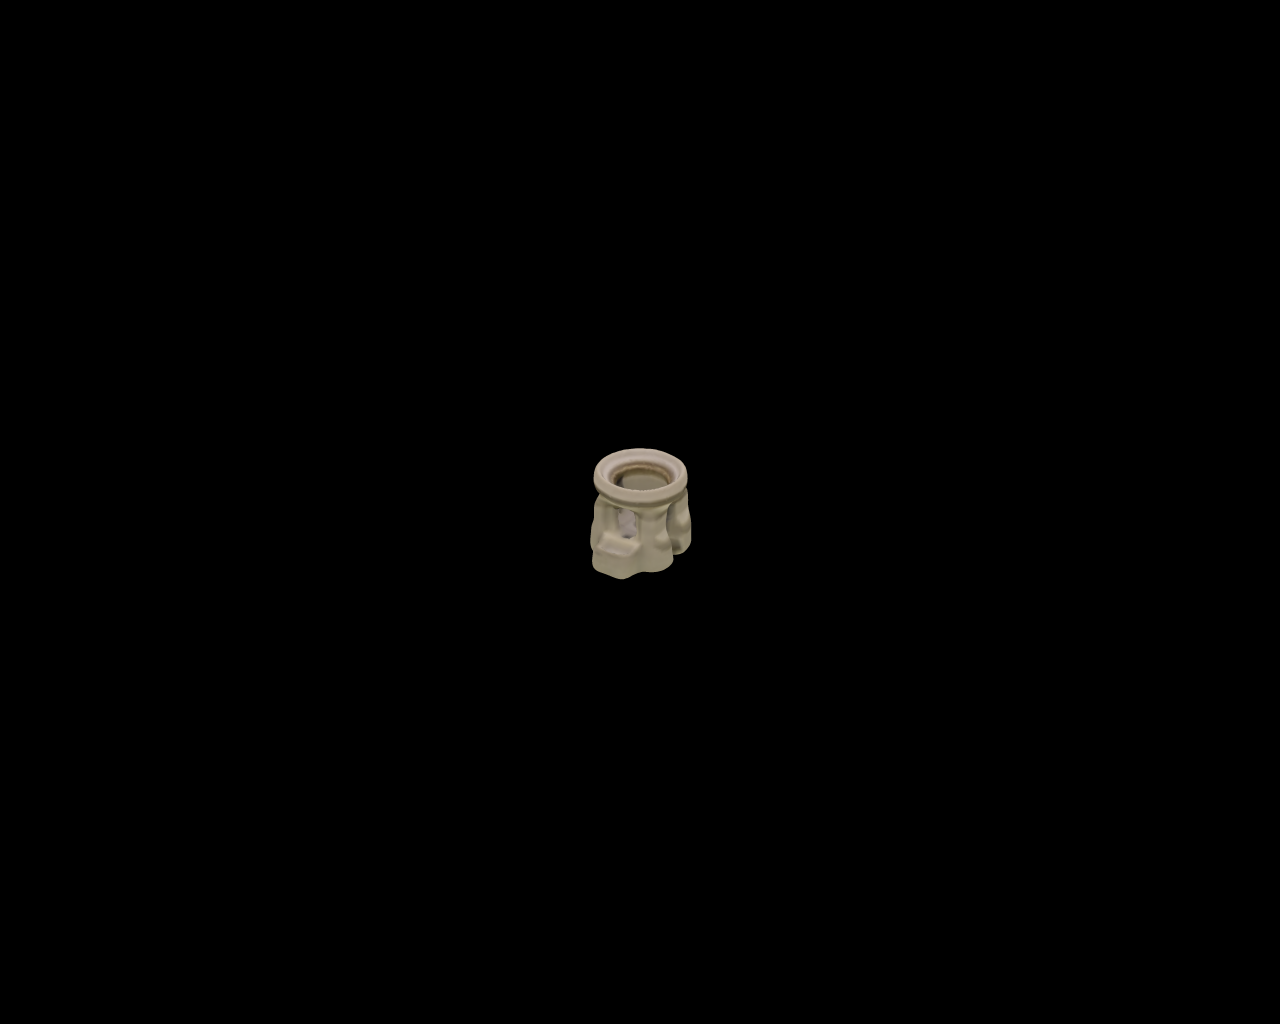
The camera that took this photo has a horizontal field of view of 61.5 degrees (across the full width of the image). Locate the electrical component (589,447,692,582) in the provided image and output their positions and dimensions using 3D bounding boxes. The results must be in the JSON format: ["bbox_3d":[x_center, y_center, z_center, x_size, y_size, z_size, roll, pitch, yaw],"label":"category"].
[{"bbox_3d":[0.001,-0.003,0.650,0.058,0.056,0.078,18,36,27],"label":"electrical component"}]
